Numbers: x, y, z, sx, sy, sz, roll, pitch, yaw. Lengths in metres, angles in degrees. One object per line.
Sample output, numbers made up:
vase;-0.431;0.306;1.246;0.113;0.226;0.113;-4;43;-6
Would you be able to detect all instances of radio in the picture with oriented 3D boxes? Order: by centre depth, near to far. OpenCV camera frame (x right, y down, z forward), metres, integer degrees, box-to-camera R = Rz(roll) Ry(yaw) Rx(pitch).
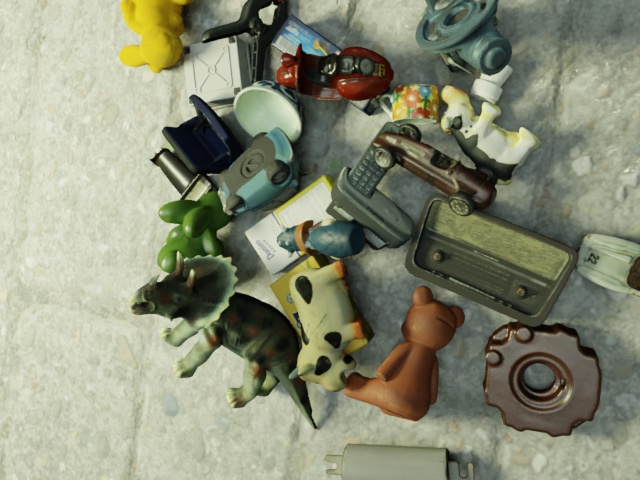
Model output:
radio;0.252;0.029;0.820;0.230;0.073;0.131;24;98;16

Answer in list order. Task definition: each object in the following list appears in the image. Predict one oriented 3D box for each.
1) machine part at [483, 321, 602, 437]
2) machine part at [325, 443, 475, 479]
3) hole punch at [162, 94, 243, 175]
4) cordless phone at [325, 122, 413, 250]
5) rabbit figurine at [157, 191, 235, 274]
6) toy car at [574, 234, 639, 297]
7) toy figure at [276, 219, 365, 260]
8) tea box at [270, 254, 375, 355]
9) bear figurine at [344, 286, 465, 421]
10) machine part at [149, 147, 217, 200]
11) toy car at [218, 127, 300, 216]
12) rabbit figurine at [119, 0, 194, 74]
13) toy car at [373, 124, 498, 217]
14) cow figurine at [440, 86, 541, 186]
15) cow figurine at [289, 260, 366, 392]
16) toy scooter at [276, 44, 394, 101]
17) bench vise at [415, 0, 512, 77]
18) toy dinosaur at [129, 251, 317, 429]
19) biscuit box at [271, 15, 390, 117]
machine part;0.332;0.208;0.811;0.180;0.056;0.179;1;94;17
machine part;0.125;0.374;0.871;0.243;0.079;0.079;-3;91;16
hole punch;-0.189;-0.180;0.928;0.142;0.116;0.092;48;111;12
cordless phone;0.108;-0.088;0.859;0.146;0.089;0.184;38;69;-7
rabbit figurine;-0.216;-0.017;0.941;0.121;0.159;0.170;24;84;25
toy car;0.469;0.051;0.762;0.202;0.056;0.073;22;98;16
toy figure;-0.002;-0.001;0.851;0.155;0.057;0.064;2;87;39
tea box;0.005;0.118;0.905;0.098;0.068;0.169;-36;82;14
bear figurine;0.139;0.178;0.853;0.132;0.120;0.196;-11;55;57
machine part;-0.255;-0.115;0.995;0.139;0.039;0.084;42;111;10
toy car;-0.090;-0.099;0.905;0.161;0.102;0.109;-42;47;14
rabbit figurine;-0.294;-0.365;0.938;0.162;0.122;0.173;-44;58;36
toy car;0.171;-0.112;0.803;0.202;0.053;0.089;37;59;19
cow figurine;0.241;-0.161;0.823;0.167;0.068;0.098;38;108;14
cow figurine;0.004;0.138;0.826;0.127;0.085;0.194;-15;90;9
toy scooter;0.011;-0.249;0.789;0.184;0.135;0.075;5;93;17
bench vise;0.171;-0.330;0.743;0.129;0.240;0.224;-32;41;23
toy dinosaur;-0.120;0.158;0.879;0.404;0.131;0.192;32;106;-22
biscuit box;0.017;-0.288;0.888;0.203;0.063;0.059;40;103;13
